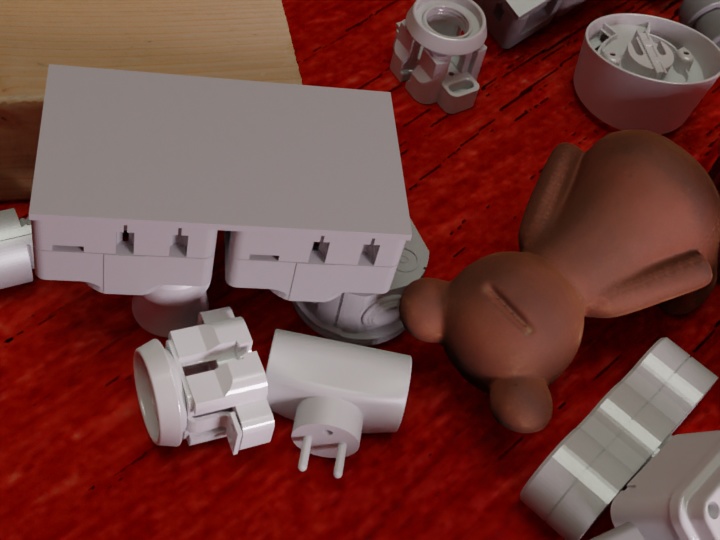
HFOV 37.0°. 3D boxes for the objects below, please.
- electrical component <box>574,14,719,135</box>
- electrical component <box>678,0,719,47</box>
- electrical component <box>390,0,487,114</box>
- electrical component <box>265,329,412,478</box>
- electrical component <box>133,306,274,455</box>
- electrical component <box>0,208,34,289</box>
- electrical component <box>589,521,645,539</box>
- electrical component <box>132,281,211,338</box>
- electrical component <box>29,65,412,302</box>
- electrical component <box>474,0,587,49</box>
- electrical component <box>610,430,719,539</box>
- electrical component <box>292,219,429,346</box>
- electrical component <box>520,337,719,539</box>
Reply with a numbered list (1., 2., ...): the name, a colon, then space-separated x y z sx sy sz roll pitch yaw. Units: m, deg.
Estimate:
1. electrical component: 0.206 -0.146 0.776 0.099 0.064 0.099 5 53 -7
2. electrical component: 0.275 -0.186 0.832 0.045 0.045 0.055 -2 54 -13
3. electrical component: 0.057 -0.159 0.761 0.058 0.057 0.078 -22 61 -25
4. electrical component: -0.016 0.075 0.583 0.077 0.043 0.079 12 53 -2
5. electrical component: -0.086 0.061 0.571 0.057 0.058 0.078 -12 57 -22
6. electrical component: -0.201 -0.012 0.611 0.081 0.043 0.043 -15 58 -21
7. electrical component: 0.132 0.203 0.488 0.062 0.089 0.150 -17 59 -22
8. electrical component: -0.107 0.006 0.609 0.045 0.055 0.045 6 54 -8
9. electrical component: -0.075 -0.045 0.578 0.186 0.060 0.105 3 51 -11
10. electrical component: 0.146 -0.246 0.812 0.150 0.061 0.089 -33 80 -12
11. electrical component: 0.187 0.141 0.532 0.078 0.057 0.113 -34 98 -35
12. electrical component: 0.000 0.000 0.636 0.080 0.051 0.080 5 53 -7
13. electrical component: 0.157 0.103 0.590 0.074 0.052 0.138 40 57 19
